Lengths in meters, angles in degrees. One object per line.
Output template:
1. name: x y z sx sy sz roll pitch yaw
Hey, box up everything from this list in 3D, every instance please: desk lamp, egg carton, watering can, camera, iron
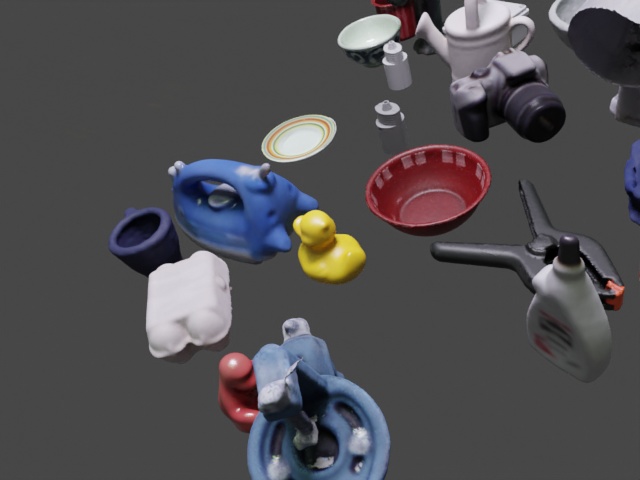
1. desk lamp: 0.417 -0.246 0.715 0.203 0.214 0.117 -36 43 -15
2. egg carton: -0.163 0.082 0.726 0.107 0.070 0.150 -20 42 2
3. watering can: 0.238 -0.329 0.892 0.172 0.194 0.101 -12 43 11
4. camera: 0.272 -0.199 0.813 0.143 0.101 0.136 -20 42 2
5. iron: -0.140 -0.062 0.813 0.257 0.142 0.119 9 50 31

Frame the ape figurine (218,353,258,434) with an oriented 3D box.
1. ape figurine: -0.077 0.154 0.599 0.076 0.092 0.078 6 49 28

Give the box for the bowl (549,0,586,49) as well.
1. bowl: 0.451 -0.341 0.904 0.167 0.075 0.167 -12 43 11

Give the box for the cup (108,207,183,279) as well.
1. cup: -0.241 0.010 0.816 0.092 0.095 0.117 -33 43 -12

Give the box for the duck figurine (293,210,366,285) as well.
1. duck figurine: 0.007 0.003 0.726 0.104 0.086 0.078 26 60 40

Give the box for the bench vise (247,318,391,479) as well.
1. bench vise: -0.024 0.142 0.492 0.121 0.220 0.206 -32 42 -10

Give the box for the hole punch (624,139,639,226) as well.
1. hole punch: 0.398 -0.080 0.642 0.100 0.091 0.109 1 47 24

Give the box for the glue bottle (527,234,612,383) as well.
1. glue bottle: 0.221 0.056 0.513 0.037 0.173 0.077 -39 44 -18

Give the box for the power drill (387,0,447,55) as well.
1. power drill: 0.203 -0.457 1.030 0.075 0.209 0.230 22 57 38
